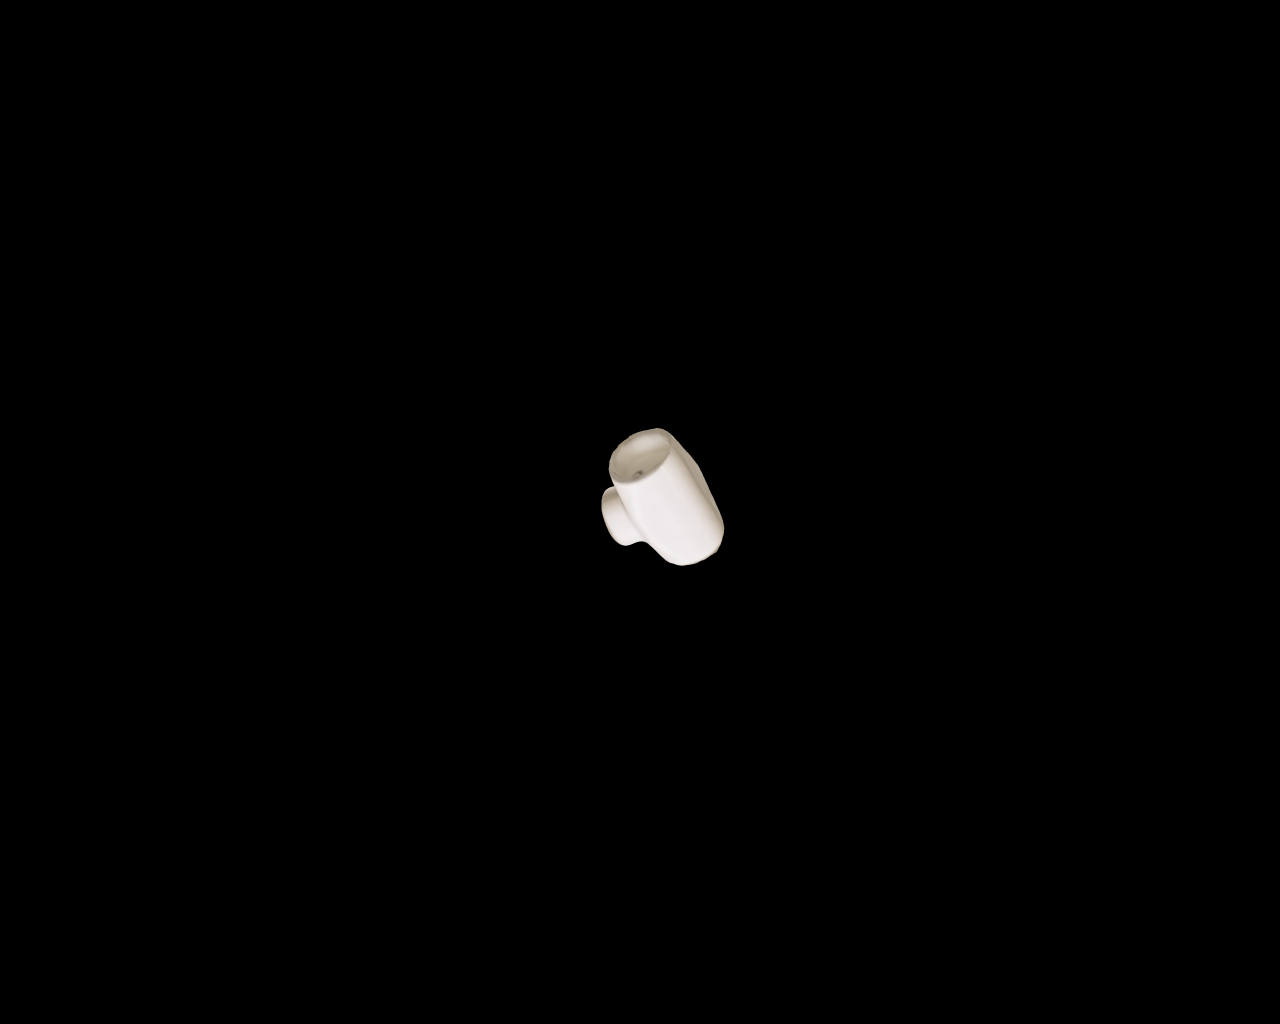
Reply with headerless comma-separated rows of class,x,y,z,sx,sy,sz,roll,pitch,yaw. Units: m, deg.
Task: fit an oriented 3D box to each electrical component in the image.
electrical component,0.001,-0.003,0.650,0.079,0.044,0.077,-20,-50,17
